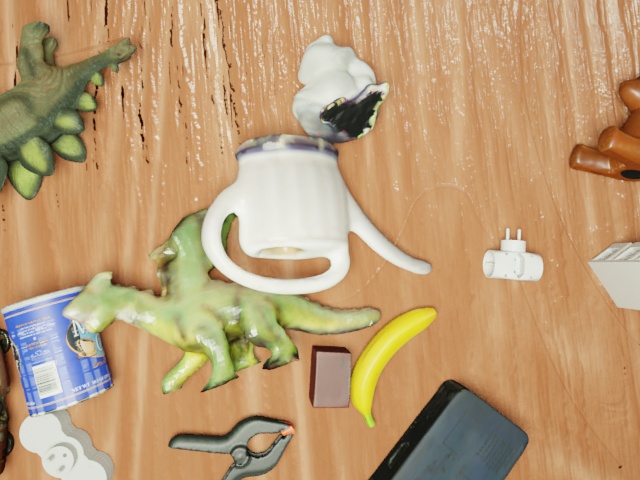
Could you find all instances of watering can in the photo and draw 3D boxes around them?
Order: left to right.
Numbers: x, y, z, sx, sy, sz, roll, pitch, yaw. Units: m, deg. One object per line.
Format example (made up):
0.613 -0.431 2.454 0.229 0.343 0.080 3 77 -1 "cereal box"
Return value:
0.002 -0.037 0.737 0.348 0.103 0.227 0 76 -26 "watering can"

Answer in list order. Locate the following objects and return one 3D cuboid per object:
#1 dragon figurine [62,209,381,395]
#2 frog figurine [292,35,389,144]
-0.127 0.066 0.715 0.413 0.120 0.244 -15 80 -25 "dragon figurine"
0.016 -0.225 0.773 0.137 0.120 0.162 -35 54 -1 "frog figurine"
